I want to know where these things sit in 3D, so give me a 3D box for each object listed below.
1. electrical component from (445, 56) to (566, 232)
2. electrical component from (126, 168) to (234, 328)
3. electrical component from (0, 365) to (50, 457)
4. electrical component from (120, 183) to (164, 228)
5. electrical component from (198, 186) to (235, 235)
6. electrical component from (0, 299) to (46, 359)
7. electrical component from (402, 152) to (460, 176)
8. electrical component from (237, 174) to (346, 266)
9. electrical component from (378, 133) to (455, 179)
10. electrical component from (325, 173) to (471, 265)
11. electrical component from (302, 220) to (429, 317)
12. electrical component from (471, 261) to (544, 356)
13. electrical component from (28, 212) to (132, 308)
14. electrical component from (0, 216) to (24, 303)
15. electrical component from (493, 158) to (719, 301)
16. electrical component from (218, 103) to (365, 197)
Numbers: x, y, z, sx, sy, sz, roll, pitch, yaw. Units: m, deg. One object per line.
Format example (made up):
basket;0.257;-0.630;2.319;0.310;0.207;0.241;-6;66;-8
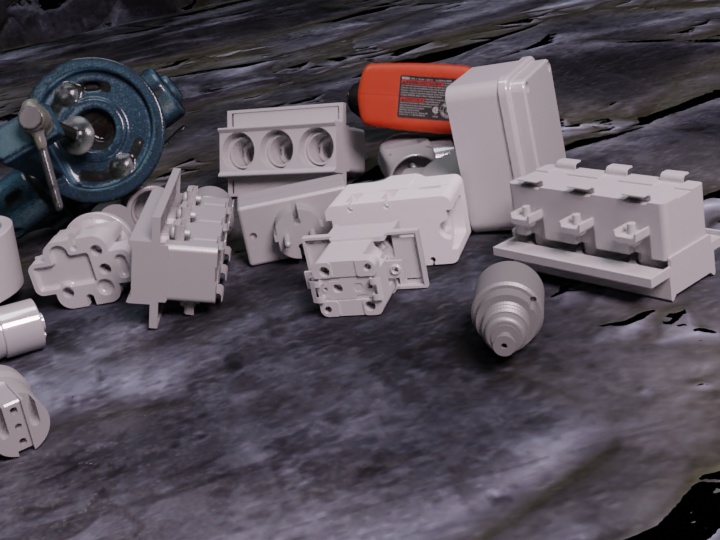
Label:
electrical component;0.110;-0.090;0.778;0.057;0.113;0.078;-4;22;27
electrical component;-0.125;-0.018;0.768;0.063;0.078;0.121;4;20;-4
electrical component;-0.198;0.079;0.601;0.040;0.040;0.046;-24;30;-30
electrical component;-0.188;-0.056;0.944;0.044;0.044;0.065;-18;17;-18
electrical component;-0.122;-0.040;0.868;0.040;0.040;0.078;-12;21;-1
electrical component;-0.243;0.043;0.715;0.065;0.044;0.044;-17;21;-27
electrical component;0.056;-0.061;0.826;0.079;0.043;0.077;-1;23;26
electrical component;-0.046;-0.032;0.798;0.083;0.047;0.075;-12;21;-2
electrical component;0.059;-0.088;0.896;0.079;0.043;0.077;-12;21;-2
electrical component;0.029;-0.035;0.763;0.089;0.050;0.055;-4;22;18
electrical component;0.000;0.000;0.701;0.081;0.042;0.063;-4;25;19
electrical component;0.082;0.025;0.595;0.040;0.040;0.078;-6;21;13
electrical component;-0.200;-0.010;0.805;0.078;0.058;0.057;-9;23;8
electrical component;-0.309;0.006;0.816;0.108;0.060;0.108;-10;21;4
electrical component;0.152;-0.028;0.665;0.079;0.063;0.121;-26;25;-34
electrical component;-0.061;-0.107;0.973;0.121;0.078;0.063;0;2;28
